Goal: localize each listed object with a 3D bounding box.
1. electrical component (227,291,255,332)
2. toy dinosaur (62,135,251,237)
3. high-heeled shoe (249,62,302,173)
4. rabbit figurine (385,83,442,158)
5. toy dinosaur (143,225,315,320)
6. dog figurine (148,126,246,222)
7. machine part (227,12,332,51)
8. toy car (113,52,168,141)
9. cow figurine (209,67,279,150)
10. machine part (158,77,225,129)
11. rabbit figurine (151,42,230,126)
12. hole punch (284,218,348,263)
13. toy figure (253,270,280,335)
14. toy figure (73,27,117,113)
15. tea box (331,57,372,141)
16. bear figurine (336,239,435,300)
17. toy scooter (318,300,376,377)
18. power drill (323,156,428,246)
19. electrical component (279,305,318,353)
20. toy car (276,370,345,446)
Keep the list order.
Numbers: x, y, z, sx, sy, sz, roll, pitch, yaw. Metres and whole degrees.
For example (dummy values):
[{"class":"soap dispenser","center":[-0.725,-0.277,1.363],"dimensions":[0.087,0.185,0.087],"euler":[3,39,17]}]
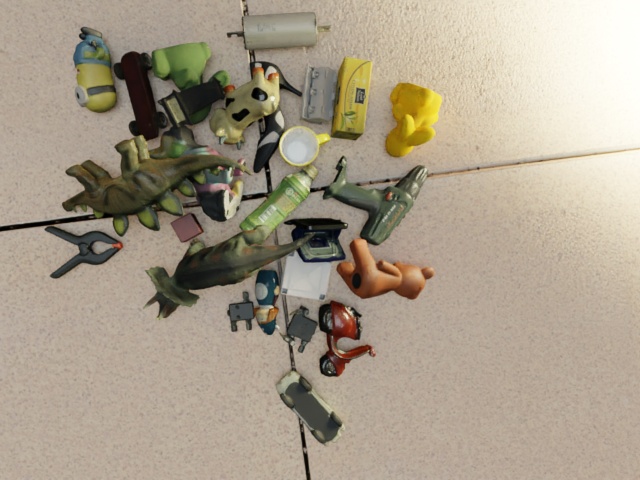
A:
[{"class":"electrical component","center":[-0.188,0.170,1.275],"dimensions":[0.063,0.021,0.094],"euler":[-5,92,-5]},{"class":"toy dinosaur","center":[-0.376,-0.122,1.155],"dimensions":[0.472,0.105,0.198],"euler":[-17,110,22]},{"class":"high-heeled shoe","center":[-0.143,-0.290,1.244],"dimensions":[0.145,0.086,0.248],"euler":[26,83,-4]},{"class":"rabbit figurine","center":[0.215,-0.268,1.255],"dimensions":[0.122,0.162,0.173],"euler":[24,106,-17]},{"class":"toy dinosaur","center":[-0.219,0.058,1.157],"dimensions":[0.405,0.192,0.131],"euler":[-21,107,26]},{"class":"dog figurine","center":[-0.286,-0.153,1.218],"dimensions":[0.219,0.108,0.191],"euler":[20,120,11]},{"class":"machine part","center":[-0.094,-0.484,1.245],"dimensions":[0.243,0.079,0.079],"euler":[-5,91,-6]},{"class":"toy car","center":[-0.406,-0.327,1.227],"dimensions":[0.089,0.053,0.202],"euler":[-15,93,17]},{"class":"cow figurine","center":[-0.171,-0.283,1.195],"dimensions":[0.195,0.085,0.127],"euler":[-19,73,35]},{"class":"machine part","center":[-0.273,-0.301,1.166],"dimensions":[0.139,0.039,0.084],"euler":[-32,110,-9]},{"class":"rabbit figurine","center":[-0.289,-0.352,1.225],"dimensions":[0.159,0.121,0.170],"euler":[-17,104,-15]},{"class":"hole punch","center":[-0.003,-0.004,1.238],"dimensions":[0.142,0.116,0.092],"euler":[-6,105,-19]},{"class":"toy figure","center":[-0.127,0.147,1.263],"dimensions":[0.058,0.064,0.154],"euler":[3,87,-29]},{"class":"toy figure","center":[-0.506,-0.378,1.208],"dimensions":[0.089,0.082,0.180],"euler":[0,89,-4]},{"class":"tea box","center":[0.072,-0.325,1.254],"dimensions":[0.068,0.098,0.169],"euler":[8,88,-6]},{"class":"bear figurine","center":[0.159,0.076,1.271],"dimensions":[0.196,0.120,0.132],"euler":[-3,47,-30]},{"class":"toy scooter","center":[0.065,0.232,1.274],"dimensions":[0.135,0.075,0.183],"euler":[-2,94,-6]},{"class":"power drill","center":[0.124,-0.119,1.278],"dimensions":[0.207,0.086,0.232],"euler":[29,86,-12]},{"class":"electrical component","center":[-0.049,0.209,1.276],"dimensions":[0.078,0.045,0.102],"euler":[31,88,-4]},{"class":"toy car","center":[-0.022,0.401,1.278],"dimensions":[0.073,0.056,0.201],"euler":[-41,96,-9]}]
